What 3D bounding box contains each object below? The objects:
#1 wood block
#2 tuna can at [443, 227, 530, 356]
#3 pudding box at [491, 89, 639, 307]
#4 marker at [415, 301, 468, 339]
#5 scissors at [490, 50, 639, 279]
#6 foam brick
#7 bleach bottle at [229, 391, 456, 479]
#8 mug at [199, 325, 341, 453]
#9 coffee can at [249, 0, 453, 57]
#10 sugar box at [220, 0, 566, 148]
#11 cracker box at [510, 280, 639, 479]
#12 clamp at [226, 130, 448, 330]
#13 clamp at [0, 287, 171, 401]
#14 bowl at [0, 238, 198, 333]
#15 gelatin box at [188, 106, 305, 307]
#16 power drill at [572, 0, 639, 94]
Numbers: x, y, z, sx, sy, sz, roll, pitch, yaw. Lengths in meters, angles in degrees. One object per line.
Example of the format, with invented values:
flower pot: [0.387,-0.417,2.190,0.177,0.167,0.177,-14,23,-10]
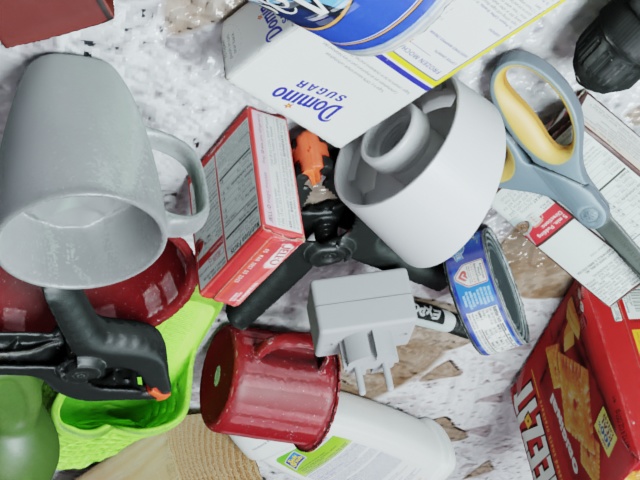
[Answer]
wood block: [-0.153,0.235,0.950,0.090,0.090,0.206,2,149,-48]
tuna can: [0.115,0.036,0.741,0.034,0.086,0.086,-20,146,17]
pudding box: [0.172,-0.023,0.659,0.113,0.039,0.090,39,132,-6]
marker: [0.077,0.058,0.825,0.120,0.020,0.020,17,138,-36]
scissors: [0.141,-0.020,0.637,0.096,0.016,0.201,-14,117,36]
foam brick: [-0.126,-0.129,0.447,0.051,0.053,0.078,-16,146,8]
bleach bottle: [0.010,0.170,0.938,0.103,0.068,0.250,-43,133,15]
mug: [-0.035,0.103,0.798,0.081,0.093,0.117,12,143,-24]
coffee can: [-0.017,-0.143,0.409,0.140,0.103,0.103,19,137,-38]
sugar box: [0.044,-0.119,0.520,0.176,0.048,0.093,-28,144,31]
cracker box: [0.227,0.143,0.866,0.072,0.164,0.214,-2,146,-10]
clamp: [-0.005,0.001,0.697,0.164,0.036,0.210,-15,151,6]
clamp: [-0.143,0.061,0.644,0.120,0.039,0.171,-27,150,33]
bowl: [-0.156,0.006,0.642,0.162,0.055,0.162,-8,147,-5]
gelatin box: [-0.043,-0.018,0.606,0.030,0.089,0.073,14,140,-32]
power drill: [0.249,-0.125,0.557,0.187,0.057,0.185,11,141,-31]
